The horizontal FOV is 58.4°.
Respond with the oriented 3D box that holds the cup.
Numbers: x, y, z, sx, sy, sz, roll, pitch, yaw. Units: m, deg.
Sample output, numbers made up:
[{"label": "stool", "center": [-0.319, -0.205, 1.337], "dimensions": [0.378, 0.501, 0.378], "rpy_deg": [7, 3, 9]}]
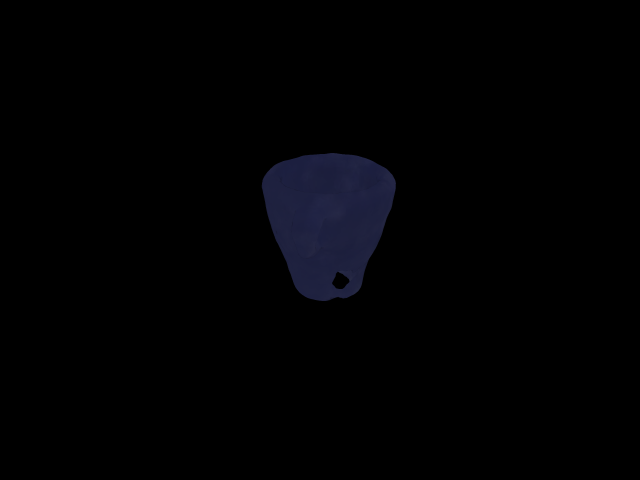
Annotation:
[{"label": "cup", "center": [0.004, 0.001, 0.400], "dimensions": [0.091, 0.095, 0.118], "rpy_deg": [5, 28, 10]}]
